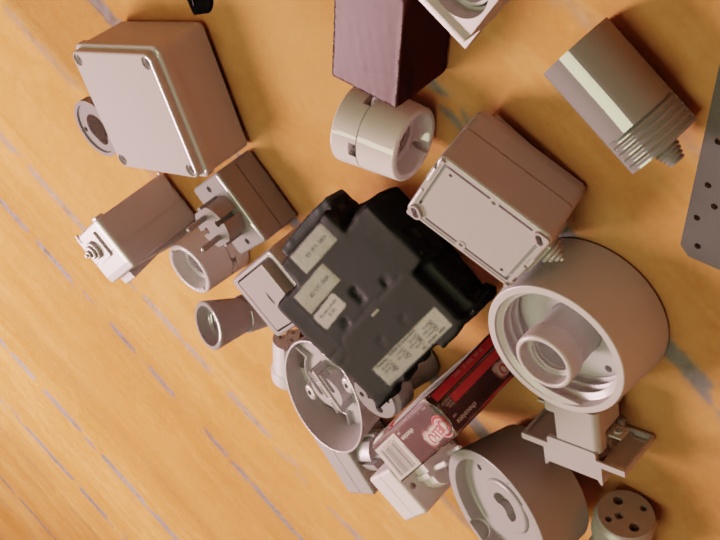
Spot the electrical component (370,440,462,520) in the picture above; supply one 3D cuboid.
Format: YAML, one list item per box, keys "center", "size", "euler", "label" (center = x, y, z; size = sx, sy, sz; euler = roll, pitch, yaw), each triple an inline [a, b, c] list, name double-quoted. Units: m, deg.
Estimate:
- center: [0.058, 0.159, 0.878]
  size: [0.047, 0.066, 0.077]
  euler: [49, 147, 0]
  label: "electrical component"

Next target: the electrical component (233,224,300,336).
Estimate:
- center: [-0.057, 0.010, 0.866]
  size: [0.061, 0.061, 0.096]
  euler: [51, 146, -3]
  label: "electrical component"

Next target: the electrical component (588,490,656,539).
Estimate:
- center: [0.189, 0.193, 0.781]
  size: [0.045, 0.045, 0.055]
  euler: [28, 141, 28]
  label: "electrical component"

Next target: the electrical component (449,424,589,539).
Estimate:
- center: [0.124, 0.168, 0.809]
  size: [0.108, 0.060, 0.108]
  euler: [44, 150, 34]
  label: "electrical component"

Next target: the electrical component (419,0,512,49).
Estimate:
- center: [0.040, -0.187, 0.556]
  size: [0.121, 0.063, 0.078]
  euler: [47, 147, 3]
  label: "electrical component"

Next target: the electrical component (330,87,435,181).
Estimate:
- center: [0.016, -0.088, 0.692]
  size: [0.047, 0.055, 0.055]
  euler: [26, 140, 25]
  label: "electrical component"

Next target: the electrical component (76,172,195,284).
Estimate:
- center: [-0.202, -0.031, 0.958]
  size: [0.061, 0.096, 0.062]
  euler: [52, 146, -7]
  label: "electrical component"

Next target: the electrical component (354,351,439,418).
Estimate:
- center: [0.028, 0.083, 0.846]
  size: [0.045, 0.055, 0.045]
  euler: [30, 142, 27]
  label: "electrical component"

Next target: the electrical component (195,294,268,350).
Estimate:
- center: [-0.106, 0.040, 0.947]
  size: [0.044, 0.065, 0.044]
  euler: [27, 126, 46]
  label: "electrical component"

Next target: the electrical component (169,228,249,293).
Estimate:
- center: [-0.133, -0.013, 0.942]
  size: [0.055, 0.047, 0.055]
  euler: [30, 142, 26]
  label: "electrical component"

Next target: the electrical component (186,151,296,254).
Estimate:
- center: [-0.104, -0.043, 0.851]
  size: [0.065, 0.077, 0.047]
  euler: [54, 146, -8]
  label: "electrical component"

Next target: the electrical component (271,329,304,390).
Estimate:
- center: [-0.060, 0.078, 0.957]
  size: [0.040, 0.040, 0.046]
  euler: [26, 135, 30]
  label: "electrical component"

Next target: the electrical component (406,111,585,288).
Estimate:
- center: [0.089, -0.041, 0.654]
  size: [0.096, 0.061, 0.061]
  euler: [37, 146, 3]
  label: "electrical component"

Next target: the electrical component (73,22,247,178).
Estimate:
- center: [-0.156, -0.134, 0.839]
  size: [0.109, 0.056, 0.108]
  euler: [12, 132, 42]
  label: "electrical component"

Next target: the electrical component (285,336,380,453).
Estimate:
- center: [-0.019, 0.095, 0.904]
  size: [0.099, 0.064, 0.099]
  euler: [30, 142, 26]
  label: "electrical component"

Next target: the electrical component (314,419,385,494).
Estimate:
- center: [0.011, 0.158, 0.948]
  size: [0.077, 0.047, 0.065]
  euler: [-11, 115, 53]
  label: "electrical component"

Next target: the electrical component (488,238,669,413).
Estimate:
- center: [0.132, 0.041, 0.681]
  size: [0.108, 0.060, 0.108]
  euler: [30, 142, 26]
  label: "electrical component"

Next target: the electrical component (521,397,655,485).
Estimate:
- center: [0.154, 0.104, 0.736]
  size: [0.081, 0.042, 0.063]
  euler: [17, 133, 38]
  label: "electrical component"

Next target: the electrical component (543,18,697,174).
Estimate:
- center: [0.139, -0.087, 0.561]
  size: [0.081, 0.043, 0.043]
  euler: [48, 147, 0]
  label: "electrical component"
